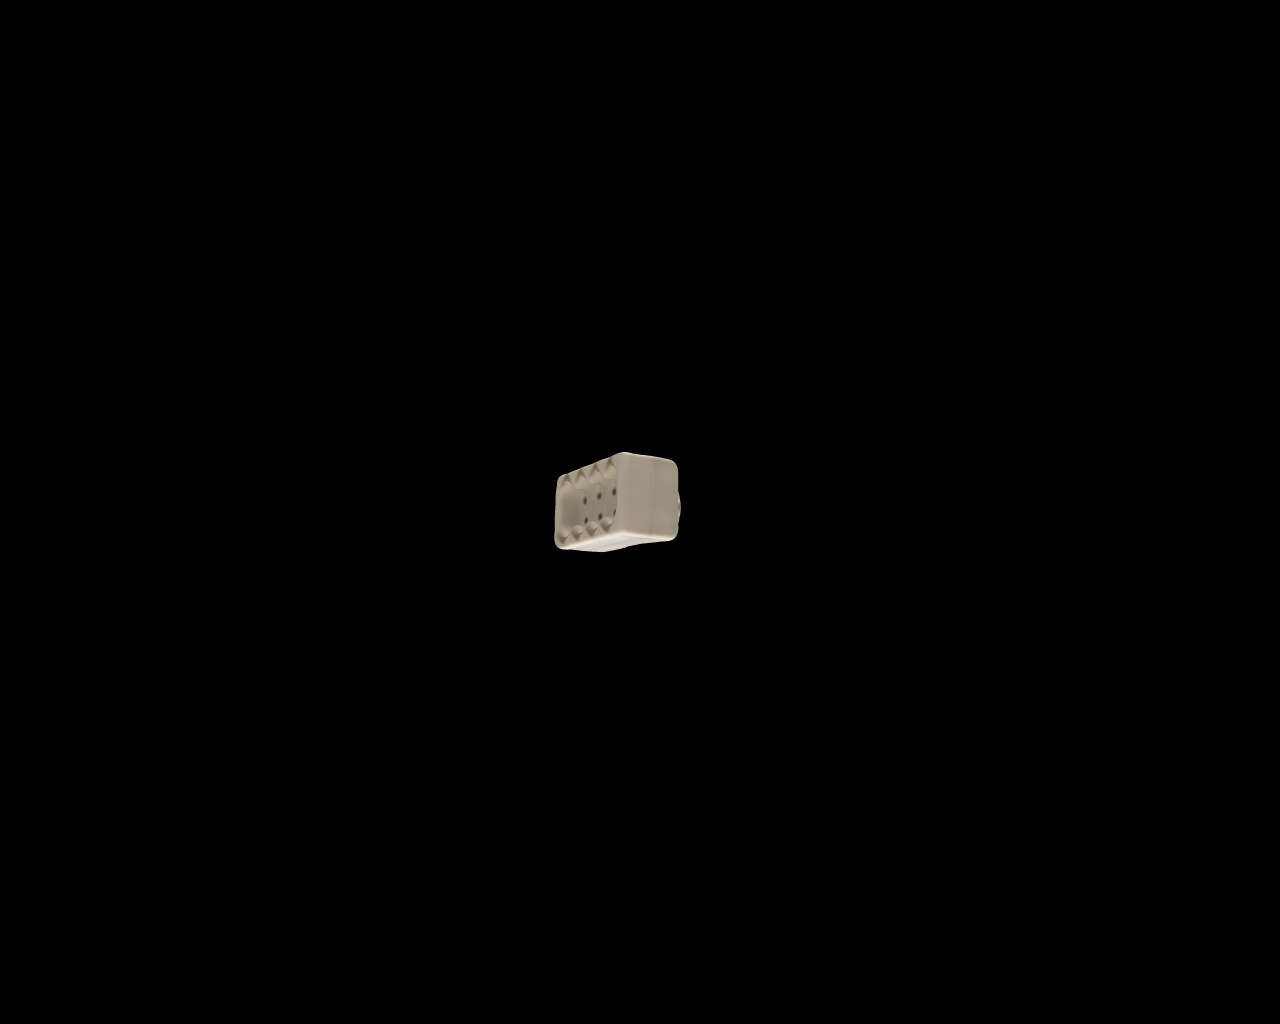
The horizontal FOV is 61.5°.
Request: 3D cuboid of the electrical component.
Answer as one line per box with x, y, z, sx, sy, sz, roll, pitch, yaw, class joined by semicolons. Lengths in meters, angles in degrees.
0.001;-0.003;0.650;0.076;0.047;0.083;6;-11;-31;electrical component
